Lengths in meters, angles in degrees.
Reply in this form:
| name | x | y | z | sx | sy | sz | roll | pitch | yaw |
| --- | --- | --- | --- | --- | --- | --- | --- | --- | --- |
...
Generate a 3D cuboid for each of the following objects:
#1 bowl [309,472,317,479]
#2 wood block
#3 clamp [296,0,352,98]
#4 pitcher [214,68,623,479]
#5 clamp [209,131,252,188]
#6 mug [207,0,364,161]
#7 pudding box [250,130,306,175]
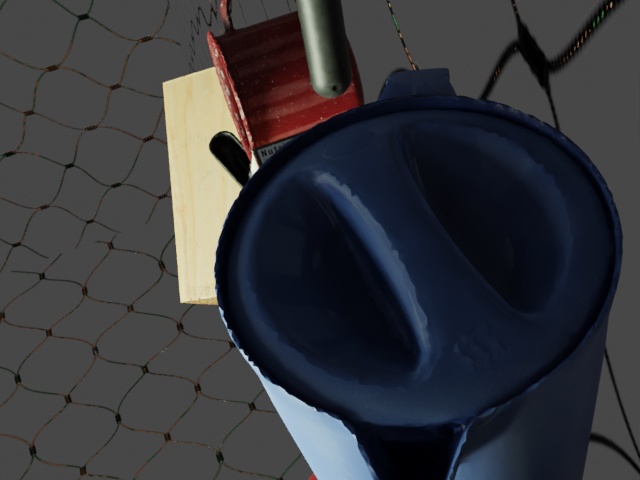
| name | x | y | z | sx | sy | sz | roll | pitch | yaw |
| --- | --- | --- | --- | --- | --- | --- | --- | --- | --- |
| bowl | 0.054 | 0.152 | 0.589 | 0.162 | 0.162 | 0.055 | -121 | 31 | -62 |
| wood block | -0.076 | -0.048 | 0.986 | 0.090 | 0.090 | 0.206 | 9 | -107 | -57 |
| clamp | -0.005 | -0.161 | 0.595 | 0.171 | 0.039 | 0.120 | 87 | 161 | -70 |
| pitcher | 0.052 | 0.058 | 0.444 | 0.145 | 0.149 | 0.243 | 38 | 159 | 32 |
| clamp | -0.005 | 0.001 | 0.826 | 0.210 | 0.036 | 0.165 | 50 | 176 | -13 |
| mug | -0.025 | -0.117 | 0.704 | 0.093 | 0.081 | 0.117 | -163 | 54 | -83 |
| pudding box | 0.022 | -0.011 | 0.586 | 0.039 | 0.090 | 0.113 | 98 | 151 | -75 |
